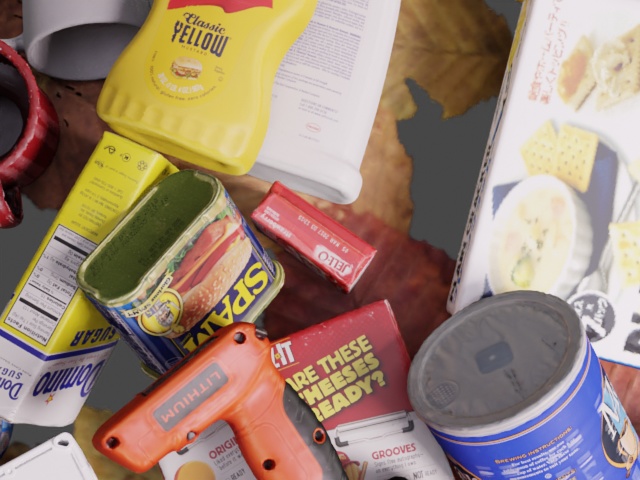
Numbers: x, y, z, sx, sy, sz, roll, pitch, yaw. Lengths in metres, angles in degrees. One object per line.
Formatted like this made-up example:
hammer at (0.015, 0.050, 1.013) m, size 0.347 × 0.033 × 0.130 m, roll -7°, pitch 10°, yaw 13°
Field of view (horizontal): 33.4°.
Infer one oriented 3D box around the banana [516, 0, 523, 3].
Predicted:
banana at (0.106, -0.208, 0.685) m, size 0.197 × 0.037 × 0.069 m, roll 34°, pitch 72°, yaw -20°

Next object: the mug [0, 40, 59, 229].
mug at (-0.208, -0.063, 0.669) m, size 0.093 × 0.081 × 0.117 m, roll -19°, pitch 84°, yaw -2°

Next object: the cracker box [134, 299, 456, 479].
cracker box at (0.003, 0.165, 0.652) m, size 0.164 × 0.072 × 0.214 m, roll -21°, pitch 84°, yaw -3°

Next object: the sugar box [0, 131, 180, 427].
sugar box at (-0.142, 0.027, 0.652) m, size 0.048 × 0.093 × 0.176 m, roll 24°, pitch 85°, yaw 14°

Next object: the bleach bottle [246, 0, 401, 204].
bleach bottle at (0.014, -0.157, 0.689) m, size 0.102 × 0.068 × 0.251 m, roll 18°, pitch 82°, yaw 2°

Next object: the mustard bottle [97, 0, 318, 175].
mustard bottle at (-0.053, -0.141, 0.632) m, size 0.096 × 0.058 × 0.191 m, roll 20°, pitch 82°, yaw 12°

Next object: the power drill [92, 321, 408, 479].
power drill at (-0.034, 0.152, 0.570) m, size 0.184 × 0.057 × 0.187 m, roll -41°, pitch 95°, yaw -16°

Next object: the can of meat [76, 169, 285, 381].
can of meat at (-0.080, 0.021, 0.617) m, size 0.058 × 0.084 × 0.102 m, roll 21°, pitch 63°, yaw 41°

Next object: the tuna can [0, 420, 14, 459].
tuna can at (-0.239, 0.115, 0.675) m, size 0.086 × 0.034 × 0.086 m, roll 0°, pitch 84°, yaw 0°

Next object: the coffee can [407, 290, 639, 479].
coffee can at (0.125, 0.113, 0.610) m, size 0.103 × 0.103 × 0.140 m, roll -35°, pitch 119°, yaw -3°

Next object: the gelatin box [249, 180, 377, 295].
gelatin box at (-0.004, 0.001, 0.658) m, size 0.073 × 0.089 × 0.030 m, roll 36°, pitch 86°, yaw 3°
